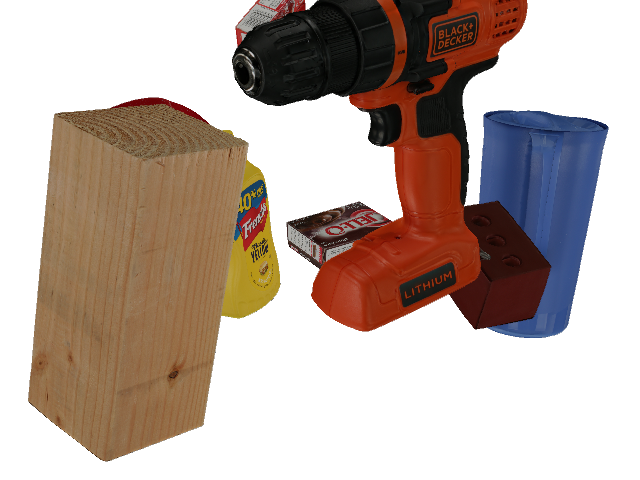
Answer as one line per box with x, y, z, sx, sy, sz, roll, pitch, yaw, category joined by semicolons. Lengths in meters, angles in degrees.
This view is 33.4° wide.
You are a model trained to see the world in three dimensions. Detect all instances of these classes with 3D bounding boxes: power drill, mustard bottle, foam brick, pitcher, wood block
0.034;-0.047;0.577;0.184;0.188;0.057;-21;37;-32;power drill
-0.088;-0.022;1.117;0.058;0.191;0.096;7;26;29;mustard bottle
0.122;0.018;0.781;0.052;0.051;0.078;-10;45;-24;foam brick
0.233;-0.018;1.174;0.149;0.243;0.145;-7;18;-34;pitcher
-0.121;0.025;0.696;0.090;0.206;0.090;27;26;36;wood block

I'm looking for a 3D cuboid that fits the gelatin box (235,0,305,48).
-0.044;-0.195;1.007;0.030;0.089;0.073;21;-35;18;gelatin box

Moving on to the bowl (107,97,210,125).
-0.156;-0.073;0.885;0.162;0.055;0.162;-15;31;9;bowl

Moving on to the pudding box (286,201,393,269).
0.028;-0.005;1.305;0.113;0.039;0.090;-19;30;-26;pudding box
